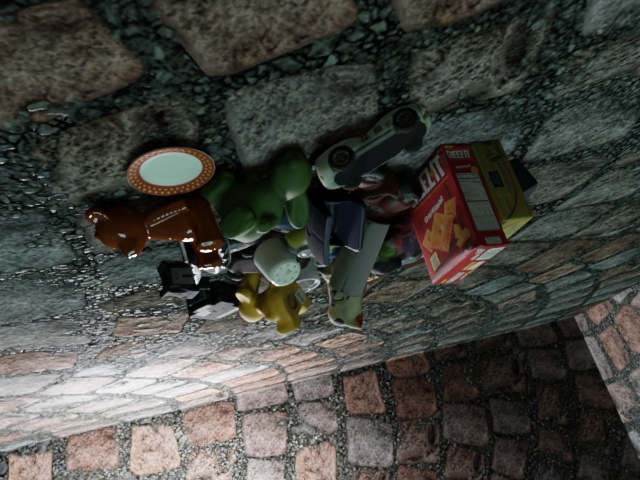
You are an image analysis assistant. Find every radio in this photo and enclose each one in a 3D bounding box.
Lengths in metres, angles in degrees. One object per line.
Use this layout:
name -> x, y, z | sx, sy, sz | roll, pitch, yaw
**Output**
radio -> 0.378, -0.068, 1.191 | 0.131, 0.073, 0.229 | -29, 158, -12

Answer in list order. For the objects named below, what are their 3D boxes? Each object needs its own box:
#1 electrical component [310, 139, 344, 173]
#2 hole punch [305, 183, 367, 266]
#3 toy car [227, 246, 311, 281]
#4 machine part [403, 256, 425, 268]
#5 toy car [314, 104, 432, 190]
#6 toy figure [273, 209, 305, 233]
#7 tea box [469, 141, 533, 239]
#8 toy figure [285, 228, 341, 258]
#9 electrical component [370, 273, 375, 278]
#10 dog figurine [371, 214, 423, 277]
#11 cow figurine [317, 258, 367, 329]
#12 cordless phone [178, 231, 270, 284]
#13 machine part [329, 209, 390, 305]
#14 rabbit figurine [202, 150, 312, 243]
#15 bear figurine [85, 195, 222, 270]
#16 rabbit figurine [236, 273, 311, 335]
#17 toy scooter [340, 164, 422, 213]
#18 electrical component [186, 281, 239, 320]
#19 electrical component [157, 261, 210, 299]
electrical component -> 0.018, -0.135, 0.908 | 0.094, 0.021, 0.063 | -34, 152, 27
hole punch -> 0.010, -0.029, 0.959 | 0.092, 0.116, 0.142 | -28, 133, -35
toy car -> -0.114, 0.044, 1.199 | 0.202, 0.053, 0.089 | -2, 133, -32
machine part -> 0.222, 0.025, 1.367 | 0.179, 0.056, 0.179 | -13, 159, -5
toy car -> 0.087, -0.147, 0.858 | 0.202, 0.056, 0.073 | -31, 150, 3
toy figure -> -0.090, -0.043, 1.002 | 0.154, 0.064, 0.058 | -2, 177, -27
tea box -> 0.320, -0.091, 1.015 | 0.068, 0.169, 0.098 | -6, 157, -17
toy figure -> -0.005, -0.003, 1.128 | 0.082, 0.089, 0.180 | -27, 163, 31
electrical component -> 0.103, 0.043, 1.284 | 0.078, 0.102, 0.045 | -16, -165, -21
dog figurine -> 0.208, -0.018, 1.185 | 0.219, 0.108, 0.191 | -37, 168, 32
cow figurine -> 0.055, 0.123, 1.352 | 0.127, 0.194, 0.085 | 3, -163, 4
cordless phone -> -0.179, -0.001, 1.048 | 0.184, 0.089, 0.146 | -21, 159, -16
machine part -> 0.082, 0.028, 1.116 | 0.079, 0.079, 0.243 | 5, 111, -40
rabbit figurine -> -0.076, -0.070, 0.886 | 0.170, 0.121, 0.159 | -36, 146, 10
bear figurine -> -0.271, -0.008, 0.887 | 0.196, 0.132, 0.120 | -13, 157, -21
rabbit figurine -> -0.136, 0.154, 1.293 | 0.173, 0.122, 0.162 | -18, 126, 37
toy scooter -> 0.097, -0.088, 1.004 | 0.135, 0.075, 0.183 | -31, 150, 33
electrical component -> -0.266, 0.152, 1.346 | 0.115, 0.058, 0.134 | -27, 154, 20
electrical component -> -0.287, 0.088, 1.161 | 0.119, 0.075, 0.048 | 7, 149, -35
